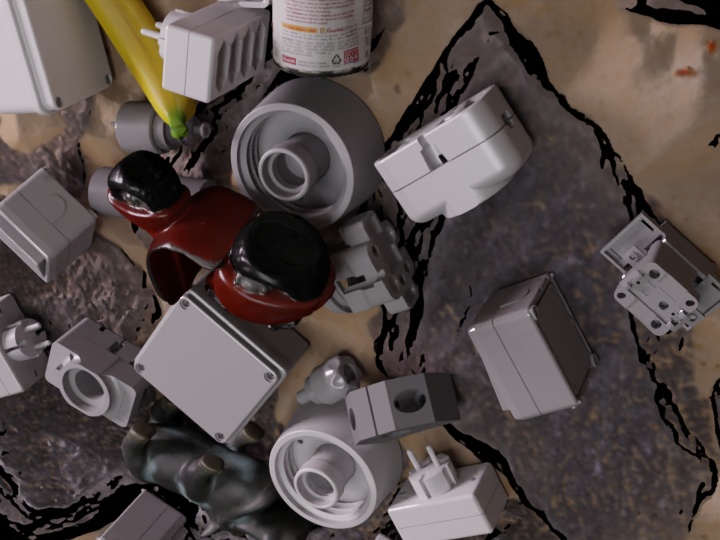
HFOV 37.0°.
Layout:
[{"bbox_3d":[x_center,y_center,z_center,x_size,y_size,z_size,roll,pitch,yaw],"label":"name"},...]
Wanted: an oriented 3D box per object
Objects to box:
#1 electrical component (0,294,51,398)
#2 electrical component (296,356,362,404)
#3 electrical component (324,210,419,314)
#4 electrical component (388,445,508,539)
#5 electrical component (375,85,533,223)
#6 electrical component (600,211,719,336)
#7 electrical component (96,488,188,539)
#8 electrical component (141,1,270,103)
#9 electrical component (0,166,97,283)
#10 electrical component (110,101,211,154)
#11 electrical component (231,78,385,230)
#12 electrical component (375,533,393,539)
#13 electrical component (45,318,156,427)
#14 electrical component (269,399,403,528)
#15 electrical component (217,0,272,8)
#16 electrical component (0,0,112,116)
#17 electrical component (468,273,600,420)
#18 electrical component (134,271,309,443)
[{"bbox_3d":[-0.319,0.067,1.002,0.076,0.047,0.083,-16,107,31],"label":"electrical component"},{"bbox_3d":[-0.029,0.095,0.885,0.061,0.035,0.035,-31,100,37],"label":"electrical component"},{"bbox_3d":[0.000,0.000,0.807,0.057,0.058,0.078,-19,111,30],"label":"electrical component"},{"bbox_3d":[0.064,0.175,0.875,0.083,0.047,0.075,-18,107,32],"label":"electrical component"},{"bbox_3d":[0.067,-0.075,0.737,0.095,0.053,0.059,-28,101,34],"label":"electrical component"},{"bbox_3d":[0.200,0.006,0.710,0.081,0.064,0.042,42,125,1],"label":"electrical component"},{"bbox_3d":[-0.216,0.270,1.030,0.061,0.096,0.061,32,125,7],"label":"electrical component"},{"bbox_3d":[-0.117,-0.162,0.762,0.076,0.083,0.047,20,122,15],"label":"electrical component"},{"bbox_3d":[-0.266,-0.032,0.900,0.062,0.061,0.096,44,157,-2],"label":"electrical component"},{"bbox_3d":[-0.152,-0.110,0.832,0.078,0.040,0.040,6,118,23],"label":"electrical component"},{"bbox_3d":[-0.042,-0.079,0.783,0.108,0.060,0.108,11,120,20],"label":"electrical component"},{"bbox_3d":[0.020,0.280,0.946,0.047,0.065,0.076,27,153,11],"label":"electrical component"},{"bbox_3d":[-0.233,0.094,0.970,0.089,0.055,0.050,29,125,9],"label":"electrical component"},{"bbox_3d":[-0.025,0.167,0.905,0.108,0.060,0.108,11,120,20],"label":"electrical component"},{"bbox_3d":[-0.082,-0.215,0.732,0.058,0.057,0.078,8,119,22],"label":"electrical component"},{"bbox_3d":[-0.243,-0.180,0.816,0.057,0.078,0.113,3,117,28],"label":"electrical component"},{"bbox_3d":[0.126,0.062,0.776,0.061,0.061,0.096,-21,105,33],"label":"electrical component"},{"bbox_3d":[-0.117,0.072,0.902,0.109,0.056,0.108,41,126,1],"label":"electrical component"}]
